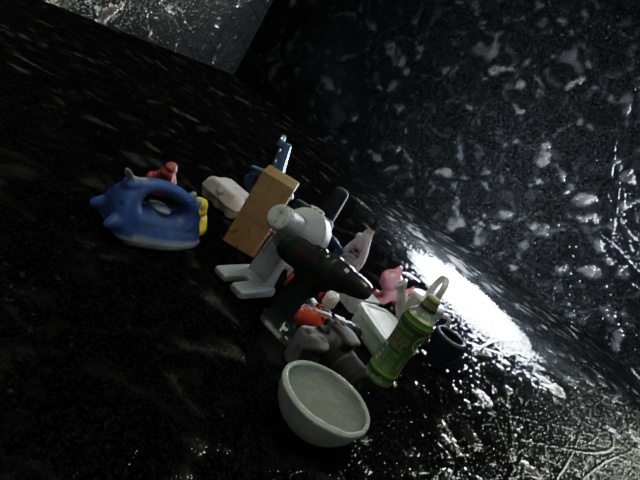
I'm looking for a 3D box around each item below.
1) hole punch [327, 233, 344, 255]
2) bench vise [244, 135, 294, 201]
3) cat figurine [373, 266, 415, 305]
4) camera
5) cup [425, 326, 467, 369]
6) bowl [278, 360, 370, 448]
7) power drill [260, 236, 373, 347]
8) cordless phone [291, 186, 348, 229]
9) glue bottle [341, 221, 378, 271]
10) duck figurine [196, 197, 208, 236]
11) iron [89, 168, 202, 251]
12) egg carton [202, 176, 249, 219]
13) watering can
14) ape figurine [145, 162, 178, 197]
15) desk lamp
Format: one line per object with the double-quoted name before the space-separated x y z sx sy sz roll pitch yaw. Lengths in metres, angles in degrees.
"hole punch" 0.016 0.006 1.691 0.108 0.091 0.101 41 19 25
"bench vise" -0.128 -0.206 1.801 0.207 0.219 0.122 39 18 20
"cat figurine" 0.215 0.134 1.647 0.128 0.117 0.067 26 18 -20
"camera" 0.030 0.226 1.094 0.144 0.100 0.136 13 25 -47
"cup" 0.315 0.278 1.465 0.091 0.095 0.118 39 18 19
"bowl" -0.006 0.278 0.932 0.168 0.074 0.167 30 17 -10
"power drill" -0.022 0.107 1.145 0.229 0.208 0.076 42 20 29
"cordless phone" -0.002 -0.106 1.806 0.147 0.185 0.094 34 17 5
"glue bottle" 0.123 0.014 1.718 0.078 0.173 0.037 35 17 8
"duck figurine" -0.291 -0.062 1.344 0.077 0.086 0.105 35 17 7
"iron" -0.328 -0.064 1.189 0.259 0.141 0.118 12 27 -50
"egg carton" -0.256 -0.120 1.593 0.150 0.069 0.107 39 18 21
"watering can" 0.273 0.171 1.516 0.173 0.194 0.100 25 18 -23
"ape figurine" -0.385 -0.154 1.420 0.077 0.092 0.076 35 17 8
"desk lamp" -0.091 0.018 1.260 0.117 0.213 0.204 40 19 24
